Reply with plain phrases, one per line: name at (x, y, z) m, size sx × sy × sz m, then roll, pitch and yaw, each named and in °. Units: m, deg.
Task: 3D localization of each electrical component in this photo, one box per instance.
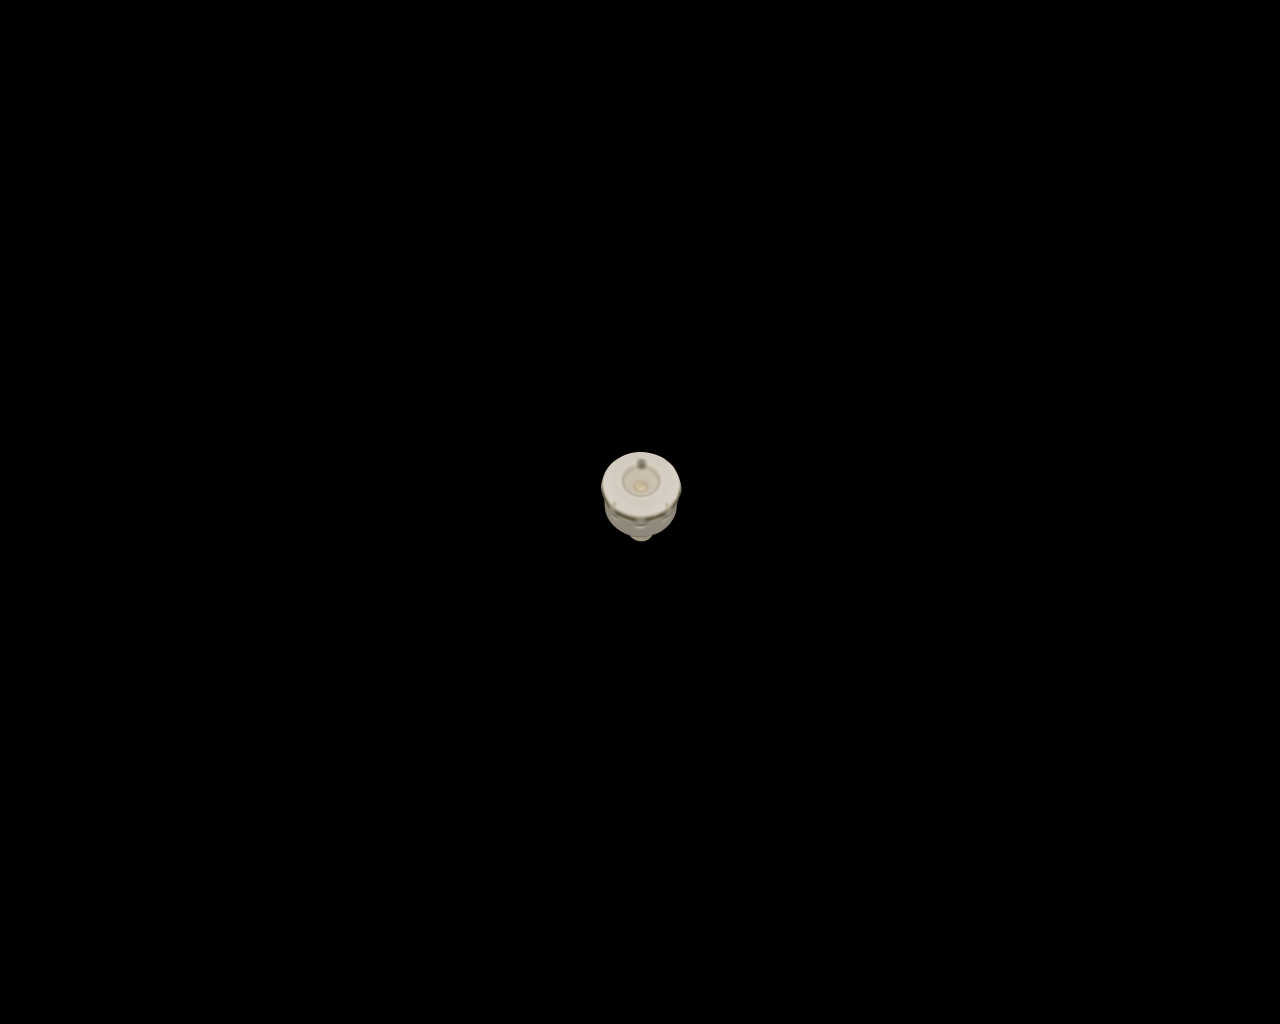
electrical component at (0.001, -0.003, 0.650) m, size 0.048 × 0.048 × 0.062 m, roll 0°, pitch -32°, yaw 0°
